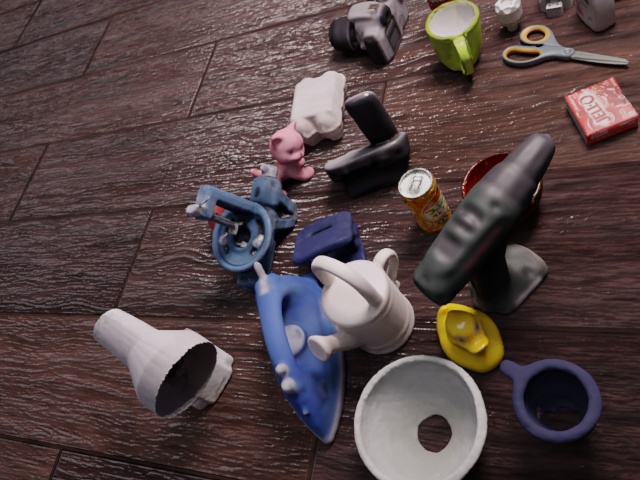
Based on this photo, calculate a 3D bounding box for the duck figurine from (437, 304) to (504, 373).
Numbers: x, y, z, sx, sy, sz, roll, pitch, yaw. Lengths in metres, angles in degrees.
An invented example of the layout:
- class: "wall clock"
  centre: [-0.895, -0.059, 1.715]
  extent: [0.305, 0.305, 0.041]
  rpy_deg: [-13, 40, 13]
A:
- class: "duck figurine"
  centre: [0.188, 0.118, 0.751]
  extent: [0.077, 0.086, 0.104]
  rpy_deg: [-40, 50, 2]

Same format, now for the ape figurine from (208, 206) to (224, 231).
- class: "ape figurine"
  centre: [-0.179, -0.042, 1.056]
  extent: [0.077, 0.092, 0.076]
  rpy_deg: [15, 70, 36]

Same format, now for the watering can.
- class: "watering can"
  centre: [0.050, 0.085, 0.779]
  extent: [0.100, 0.195, 0.173]
  rpy_deg: [0, 61, 30]

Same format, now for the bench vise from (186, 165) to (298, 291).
- class: "bench vise"
  centre: [-0.137, -0.045, 0.950]
  extent: [0.121, 0.220, 0.207]
  rpy_deg: [-14, 55, 22]

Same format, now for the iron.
- class: "iron"
  centre: [-0.040, 0.153, 0.823]
  extent: [0.118, 0.142, 0.258]
  rpy_deg: [-26, 52, 13]

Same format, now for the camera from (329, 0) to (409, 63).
- class: "camera"
  centre: [0.090, -0.435, 1.144]
  extent: [0.136, 0.101, 0.143]
  rpy_deg: [7, 65, 33]

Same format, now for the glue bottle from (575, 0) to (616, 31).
- class: "glue bottle"
  centre: [0.422, -0.412, 0.893]
  extent: [0.037, 0.174, 0.078]
  rpy_deg: [-30, 51, 11]

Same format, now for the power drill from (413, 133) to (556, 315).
- class: "power drill"
  centre: [0.222, 0.003, 0.724]
  extent: [0.230, 0.209, 0.075]
  rpy_deg: [-47, 50, -4]

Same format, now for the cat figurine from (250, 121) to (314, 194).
- class: "cat figurine"
  centre: [-0.072, -0.150, 1.046]
  extent: [0.128, 0.118, 0.067]
  rpy_deg: [-40, 50, 2]

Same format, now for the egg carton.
- class: "egg carton"
  centre: [0.000, -0.255, 1.103]
  extent: [0.107, 0.070, 0.150]
  rpy_deg: [-10, 57, 24]

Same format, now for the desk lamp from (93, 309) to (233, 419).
- class: "desk lamp"
  centre: [-0.227, 0.184, 0.862]
  extent: [0.202, 0.214, 0.118]
  rpy_deg: [22, 74, 37]

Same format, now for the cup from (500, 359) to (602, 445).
- class: "cup"
  centre: [0.263, 0.187, 0.659]
  extent: [0.117, 0.095, 0.092]
  rpy_deg: [33, 81, 39]

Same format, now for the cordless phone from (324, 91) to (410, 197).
- class: "cordless phone"
  centre: [0.061, -0.165, 0.936]
  extent: [0.147, 0.186, 0.094]
  rpy_deg: [-22, 53, 16]

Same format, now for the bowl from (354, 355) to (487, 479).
- class: "bowl"
  centre: [0.131, 0.235, 0.718]
  extent: [0.167, 0.075, 0.167]
  rpy_deg: [-14, 55, 22]

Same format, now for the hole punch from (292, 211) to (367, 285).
- class: "hole punch"
  centre: [0.008, 0.003, 0.922]
  extent: [0.108, 0.091, 0.101]
  rpy_deg: [-25, 52, 14]
